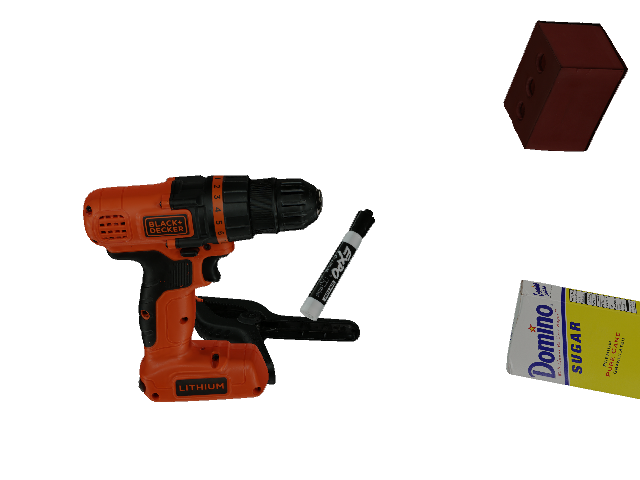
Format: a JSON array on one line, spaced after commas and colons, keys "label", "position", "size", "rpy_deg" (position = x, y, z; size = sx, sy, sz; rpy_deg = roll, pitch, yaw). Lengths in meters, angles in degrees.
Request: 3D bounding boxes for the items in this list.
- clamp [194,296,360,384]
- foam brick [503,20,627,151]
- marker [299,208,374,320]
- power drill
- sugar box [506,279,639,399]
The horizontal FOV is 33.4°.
[{"label": "clamp", "position": [-0.082, 0.107, 1.241], "size": [0.210, 0.036, 0.164], "rpy_deg": [14, 22, 29]}, {"label": "foam brick", "position": [0.170, -0.108, 0.750], "size": [0.051, 0.053, 0.078], "rpy_deg": [-2, -42, -16]}, {"label": "marker", "position": [0.018, 0.021, 1.017], "size": [0.020, 0.121, 0.020], "rpy_deg": [28, -18, 10]}, {"label": "power drill", "position": [-0.086, 0.036, 0.854], "size": [0.184, 0.188, 0.057], "rpy_deg": [-3, 25, 3]}, {"label": "sugar box", "position": [0.279, 0.102, 1.060], "size": [0.176, 0.093, 0.048], "rpy_deg": [8, 22, 8]}]
